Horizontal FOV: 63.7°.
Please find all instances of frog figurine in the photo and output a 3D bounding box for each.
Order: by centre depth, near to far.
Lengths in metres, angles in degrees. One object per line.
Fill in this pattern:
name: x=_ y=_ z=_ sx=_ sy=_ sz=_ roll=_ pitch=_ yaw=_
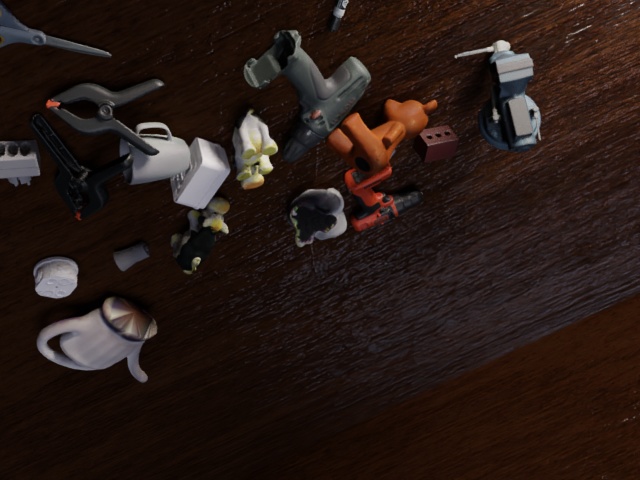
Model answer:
frog figurine: x=0.004 y=-0.058 z=1.155 sx=0.135 sy=0.123 sz=0.161 roll=-56 pitch=170 yaw=24

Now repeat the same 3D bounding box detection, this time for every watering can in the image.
watering can: x=-0.480 y=0.246 z=1.223 sx=0.223 sy=0.106 sz=0.342 roll=-35 pitch=141 yaw=12
